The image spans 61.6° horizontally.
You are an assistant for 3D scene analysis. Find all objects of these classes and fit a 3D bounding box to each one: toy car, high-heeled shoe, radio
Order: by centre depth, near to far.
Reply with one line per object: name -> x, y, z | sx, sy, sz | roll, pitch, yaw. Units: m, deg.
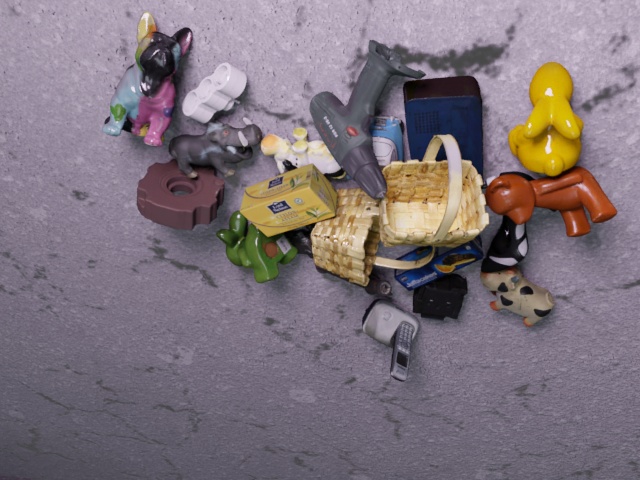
radio -> 0.229, -0.180, 0.982 | 0.131, 0.073, 0.229 | -5, 135, 14
toy car -> 0.108, -0.152, 1.012 | 0.109, 0.103, 0.161 | 6, 137, 3
high-heeled shoe -> 0.366, -0.029, 1.102 | 0.145, 0.086, 0.248 | 25, 128, -11
toy car -> 0.082, 0.084, 1.273 | 0.202, 0.053, 0.089 | 23, 168, -13

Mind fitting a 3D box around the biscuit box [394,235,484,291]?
biscuit box -> 0.263, 0.043, 1.206 | 0.203, 0.059, 0.062 | -30, 123, 34

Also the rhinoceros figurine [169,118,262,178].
rhinoceros figurine -> -0.202, -0.186, 1.058 | 0.190, 0.073, 0.111 | -6, 131, 17

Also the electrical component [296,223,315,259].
electrical component -> -0.002, -0.002, 1.210 | 0.045, 0.078, 0.102 | 3, 134, 42

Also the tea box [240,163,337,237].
tea box -> -0.061, -0.076, 1.065 | 0.170, 0.068, 0.098 | -17, 139, 31

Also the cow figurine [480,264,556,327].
cow figurine -> 0.449, 0.114, 1.226 | 0.195, 0.085, 0.127 | 27, 139, -13

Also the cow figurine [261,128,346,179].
cow figurine -> -0.030, -0.164, 1.053 | 0.167, 0.068, 0.098 | 5, 141, 7

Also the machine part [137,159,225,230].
machine part -> -0.283, -0.097, 1.097 | 0.179, 0.179, 0.056 | 13, 133, -2

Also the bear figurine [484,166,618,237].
bear figurine -> 0.389, -0.064, 0.947 | 0.196, 0.132, 0.120 | -12, 162, -12

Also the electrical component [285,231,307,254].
electrical component -> -0.041, 0.004, 1.253 | 0.094, 0.021, 0.063 | 5, 135, 7

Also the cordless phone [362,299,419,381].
cordless phone -> 0.170, 0.253, 1.347 | 0.146, 0.184, 0.089 | 30, 137, -19

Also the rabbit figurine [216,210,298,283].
rabbit figurine -> -0.167, 0.021, 1.228 | 0.170, 0.121, 0.159 | -10, 127, 47

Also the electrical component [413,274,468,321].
electrical component -> 0.286, 0.140, 1.302 | 0.115, 0.058, 0.134 | 8, 135, 5

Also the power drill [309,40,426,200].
power drill -> 0.087, -0.211, 0.903 | 0.086, 0.232, 0.207 | -5, 136, -42

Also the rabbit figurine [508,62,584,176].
rabbit figurine -> 0.376, -0.203, 0.894 | 0.122, 0.162, 0.173 | 6, 119, 22

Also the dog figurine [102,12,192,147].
dog figurine -> -0.303, -0.285, 0.962 | 0.108, 0.192, 0.219 | 18, 104, -20
